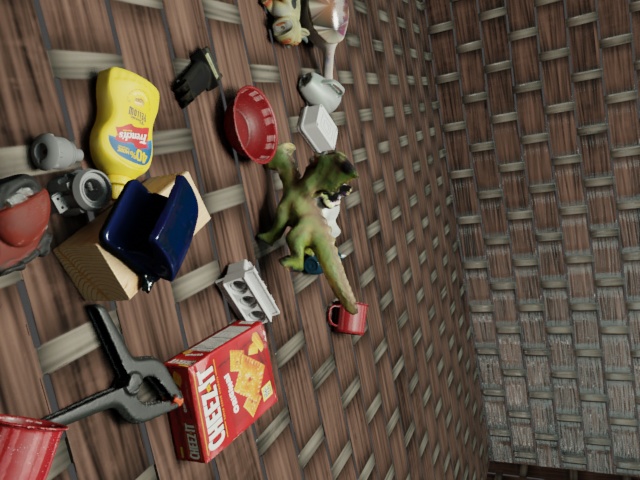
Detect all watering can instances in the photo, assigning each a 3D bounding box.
[{"bbox_3d":[0.013,-0.541,1.345,0.227,0.104,0.343,-127,-158,-71],"label":"watering can"}]

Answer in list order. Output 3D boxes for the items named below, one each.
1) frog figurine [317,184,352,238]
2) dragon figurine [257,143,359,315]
[{"bbox_3d":[0.004,-0.066,1.307,0.141,0.122,0.156,-73,-178,-52],"label":"frog figurine"},{"bbox_3d":[-0.006,-0.065,1.054,0.122,0.416,0.239,-2,126,-48],"label":"dragon figurine"}]
